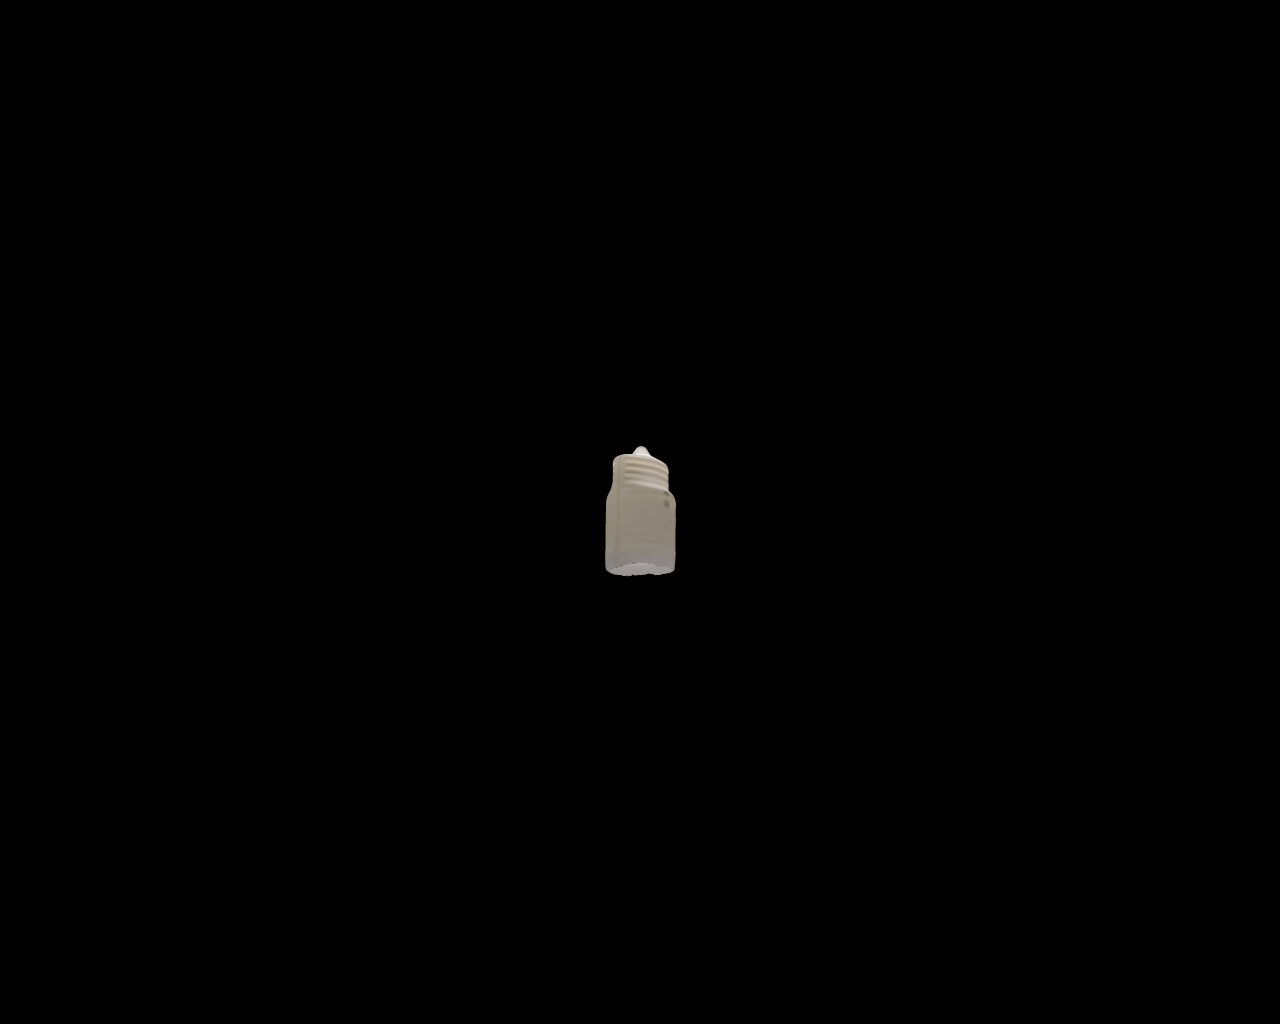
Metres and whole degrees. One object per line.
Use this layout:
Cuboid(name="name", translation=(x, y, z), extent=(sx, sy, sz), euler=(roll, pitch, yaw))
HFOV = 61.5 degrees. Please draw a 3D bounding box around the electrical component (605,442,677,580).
Cuboid(name="electrical component", translation=(0.001, -0.003, 0.650), extent=(0.043, 0.081, 0.043), euler=(0, -14, 0))
